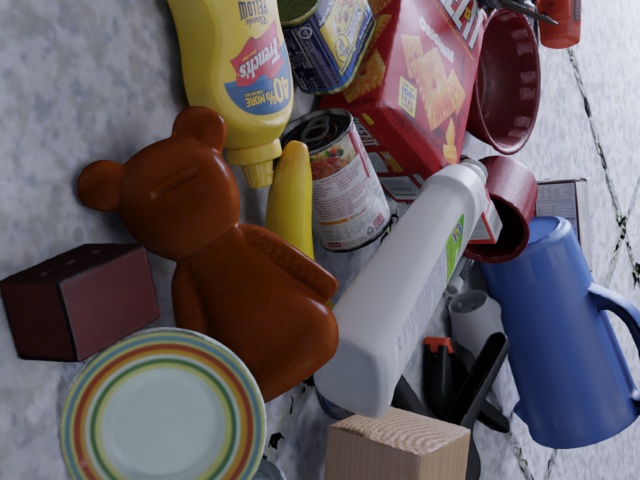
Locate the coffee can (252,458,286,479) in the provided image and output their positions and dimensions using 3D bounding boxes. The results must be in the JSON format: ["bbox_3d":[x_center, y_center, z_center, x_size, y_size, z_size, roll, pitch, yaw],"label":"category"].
[{"bbox_3d":[-0.055,0.236,0.736,0.102,0.103,0.140,-42,123,-49],"label":"coffee can"}]

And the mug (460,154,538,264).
[{"bbox_3d":[0.174,-0.043,1.123,0.117,0.093,0.081,41,43,-11],"label":"mug"}]

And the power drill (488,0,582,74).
[{"bbox_3d":[0.256,-0.275,1.275,0.187,0.057,0.184,-5,97,-58],"label":"power drill"}]

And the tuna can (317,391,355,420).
[{"bbox_3d":[0.033,0.117,0.939,0.086,0.034,0.086,3,86,-57],"label":"tuna can"}]

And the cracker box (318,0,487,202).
[{"bbox_3d":[0.084,-0.166,0.993,0.164,0.072,0.213,43,54,-48],"label":"cracker box"}]

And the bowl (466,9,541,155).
[{"bbox_3d":[0.181,-0.172,1.152,0.161,0.055,0.162,-6,98,-55],"label":"bowl"}]

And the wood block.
[{"bbox_3d":[0.057,0.254,0.887,0.090,0.091,0.206,-8,106,-56],"label":"wood block"}]

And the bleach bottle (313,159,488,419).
[{"bbox_3d":[0.081,0.025,0.904,0.250,0.068,0.102,-54,156,-36],"label":"bleach bottle"}]

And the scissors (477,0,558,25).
[{"bbox_3d":[0.157,-0.250,1.040,0.016,0.202,0.096,-45,111,-1],"label":"scissors"}]

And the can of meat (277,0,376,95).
[{"bbox_3d":[0.000,-0.182,0.880,0.084,0.058,0.102,56,46,-42],"label":"can of meat"}]

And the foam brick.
[{"bbox_3d":[-0.145,0.037,0.652,0.078,0.053,0.051,-30,114,-54],"label":"foam brick"}]

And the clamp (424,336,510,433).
[{"bbox_3d":[0.152,0.169,1.114,0.120,0.039,0.171,-38,120,-51],"label":"clamp"}]

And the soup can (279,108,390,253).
[{"bbox_3d":[0.012,-0.049,0.881,0.068,0.069,0.102,-57,134,-41],"label":"soup can"}]

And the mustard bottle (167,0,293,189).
[{"bbox_3d":[-0.061,-0.132,0.781,0.096,0.058,0.191,-29,113,-53],"label":"mustard bottle"}]

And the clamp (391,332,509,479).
[{"bbox_3d":[0.110,0.193,1.034,0.164,0.036,0.210,3,95,-34],"label":"clamp"}]

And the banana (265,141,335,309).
[{"bbox_3d":[-0.013,0.016,0.855,0.069,0.037,0.198,-54,141,-37],"label":"banana"}]

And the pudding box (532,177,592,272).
[{"bbox_3d":[0.269,-0.014,1.254,0.039,0.090,0.113,-11,98,-56],"label":"pudding box"}]

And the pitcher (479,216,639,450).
[{"bbox_3d":[0.272,0.099,1.191,0.145,0.149,0.243,-133,-160,-74],"label":"pitcher"}]

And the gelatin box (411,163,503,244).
[{"bbox_3d":[0.133,-0.036,1.061,0.089,0.073,0.030,61,42,-35],"label":"gelatin box"}]

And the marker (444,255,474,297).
[{"bbox_3d":[0.160,0.014,1.151,0.121,0.020,0.020,-58,134,-40],"label":"marker"}]
